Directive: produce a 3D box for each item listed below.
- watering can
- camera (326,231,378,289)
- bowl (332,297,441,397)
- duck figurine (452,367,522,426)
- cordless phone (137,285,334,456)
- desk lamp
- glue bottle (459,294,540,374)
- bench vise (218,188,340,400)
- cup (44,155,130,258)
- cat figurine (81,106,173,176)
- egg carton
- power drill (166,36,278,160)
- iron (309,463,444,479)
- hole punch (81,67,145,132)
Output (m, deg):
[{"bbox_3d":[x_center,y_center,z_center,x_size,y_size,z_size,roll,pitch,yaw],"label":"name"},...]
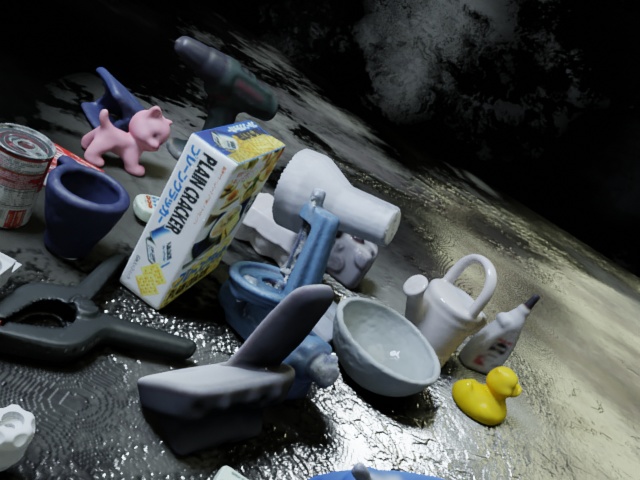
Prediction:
[{"bbox_3d":[0.204,0.106,0.912,0.173,0.194,0.100,6,35,-48],"label":"watering can"},{"bbox_3d":[0.047,-0.003,1.042,0.143,0.100,0.137,38,23,11],"label":"camera"},{"bbox_3d":[0.079,0.160,0.795,0.168,0.074,0.167,28,23,-13],"label":"bowl"},{"bbox_3d":[0.263,0.230,0.883,0.105,0.086,0.077,23,25,-22],"label":"duck figurine"},{"bbox_3d":[-0.075,0.108,0.552,0.148,0.185,0.094,1,39,-52],"label":"cordless phone"},{"bbox_3d":[0.008,0.003,0.833,0.203,0.213,0.118,39,23,14],"label":"desk lamp"},{"bbox_3d":[0.318,0.158,0.987,0.078,0.173,0.037,21,25,-26],"label":"glue bottle"},{"bbox_3d":[-0.019,0.064,0.669,0.207,0.219,0.122,44,25,23],"label":"bench vise"},{"bbox_3d":[-0.289,-0.035,0.671,0.117,0.095,0.092,45,25,26],"label":"cup"},{"bbox_3d":[-0.294,-0.169,0.903,0.128,0.117,0.067,10,32,-44],"label":"cat figurine"},{"bbox_3d":[-0.074,-0.015,0.948,0.150,0.069,0.107,33,23,-1],"label":"egg carton"},{"bbox_3d":[-0.197,-0.241,1.056,0.230,0.208,0.075,12,31,-42],"label":"power drill"},{"bbox_3d":[0.089,0.263,0.516,0.259,0.141,0.118,21,26,-28],"label":"iron"},{"bbox_3d":[-0.348,-0.238,1.004,0.101,0.091,0.108,6,35,-47],"label":"hole punch"}]
